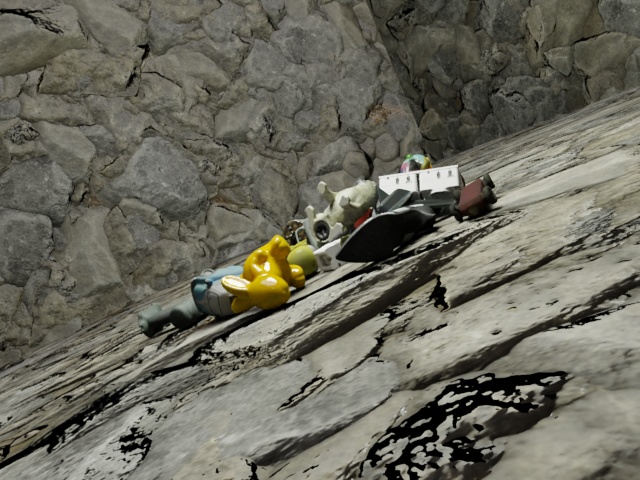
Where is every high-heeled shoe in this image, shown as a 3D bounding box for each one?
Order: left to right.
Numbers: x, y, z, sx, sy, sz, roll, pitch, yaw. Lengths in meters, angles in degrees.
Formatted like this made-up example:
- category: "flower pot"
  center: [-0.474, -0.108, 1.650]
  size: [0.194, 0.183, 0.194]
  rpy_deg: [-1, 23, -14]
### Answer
- category: "high-heeled shoe"
  center: [0.133, -0.014, 1.110]
  size: [0.249, 0.086, 0.145]
  rpy_deg: [-20, 2, -10]

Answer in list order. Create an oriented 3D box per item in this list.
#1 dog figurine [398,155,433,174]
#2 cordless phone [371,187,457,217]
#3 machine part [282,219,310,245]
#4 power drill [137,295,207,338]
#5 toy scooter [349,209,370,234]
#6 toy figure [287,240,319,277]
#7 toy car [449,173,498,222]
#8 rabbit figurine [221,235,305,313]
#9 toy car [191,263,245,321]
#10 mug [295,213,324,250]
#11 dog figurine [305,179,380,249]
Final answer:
- category: "dog figurine"
  center: [0.263, -0.174, 1.648]
  size: [0.109, 0.191, 0.219]
  rpy_deg: [-12, -4, 39]
- category: "cordless phone"
  center: [0.215, -0.060, 1.251]
  size: [0.184, 0.089, 0.146]
  rpy_deg: [-1, -28, -4]
- category: "machine part"
  center: [-0.039, -0.021, 1.501]
  size: [0.079, 0.079, 0.243]
  rpy_deg: [-22, -4, 20]
- category: "power drill"
  center: [-0.345, 0.175, 1.378]
  size: [0.207, 0.086, 0.232]
  rpy_deg: [-14, 11, 18]
- category: "toy scooter"
  center: [0.119, -0.040, 1.448]
  size: [0.184, 0.075, 0.135]
  rpy_deg: [-26, -6, 17]
- category: "toy figure"
  center: [-0.078, 0.062, 1.268]
  size: [0.180, 0.082, 0.089]
  rpy_deg: [-13, 23, 41]
- category: "toy car"
  center: [0.327, -0.089, 1.134]
  size: [0.089, 0.053, 0.202]
  rpy_deg: [-33, 5, 23]
- category: "rabbit figurine"
  center: [-0.111, 0.081, 1.068]
  size: [0.162, 0.121, 0.173]
  rpy_deg: [-17, 24, -5]
- category: "toy car"
  center: [-0.196, 0.120, 1.181]
  size: [0.162, 0.109, 0.103]
  rpy_deg: [-13, 26, -14]
- category: "mug"
  center: [-0.003, -0.004, 1.372]
  size: [0.110, 0.107, 0.080]
  rpy_deg: [-16, -15, -8]
- category: "dog figurine"
  center: [0.072, -0.064, 1.333]
  size: [0.190, 0.121, 0.172]
  rpy_deg: [-7, -46, -51]
